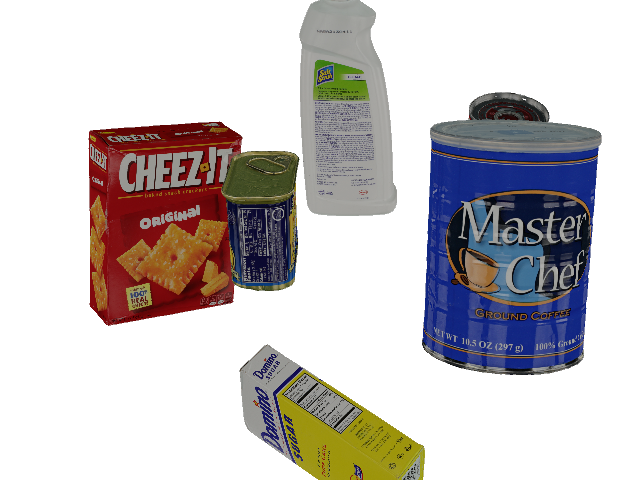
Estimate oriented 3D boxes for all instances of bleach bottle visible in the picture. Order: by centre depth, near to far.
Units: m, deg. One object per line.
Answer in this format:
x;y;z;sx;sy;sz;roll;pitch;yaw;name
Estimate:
0.030;-0.148;1.100;0.102;0.251;0.068;-1;31;0;bleach bottle

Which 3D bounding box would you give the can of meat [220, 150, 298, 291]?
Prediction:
-0.047;-0.017;0.875;0.057;0.084;0.102;-1;25;3;can of meat

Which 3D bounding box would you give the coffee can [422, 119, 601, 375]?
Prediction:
0.117;0.000;0.664;0.103;0.140;0.103;1;13;0;coffee can

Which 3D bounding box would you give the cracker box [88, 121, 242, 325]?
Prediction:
-0.178;-0.021;1.224;0.163;0.214;0.072;-8;25;-30;cracker box

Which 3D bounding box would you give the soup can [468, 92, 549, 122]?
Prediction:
0.158;-0.068;0.931;0.068;0.102;0.068;1;37;-1;soup can

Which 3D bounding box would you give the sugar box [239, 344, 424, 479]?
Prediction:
0.008;0.173;0.935;0.176;0.093;0.048;27;51;26;sugar box
